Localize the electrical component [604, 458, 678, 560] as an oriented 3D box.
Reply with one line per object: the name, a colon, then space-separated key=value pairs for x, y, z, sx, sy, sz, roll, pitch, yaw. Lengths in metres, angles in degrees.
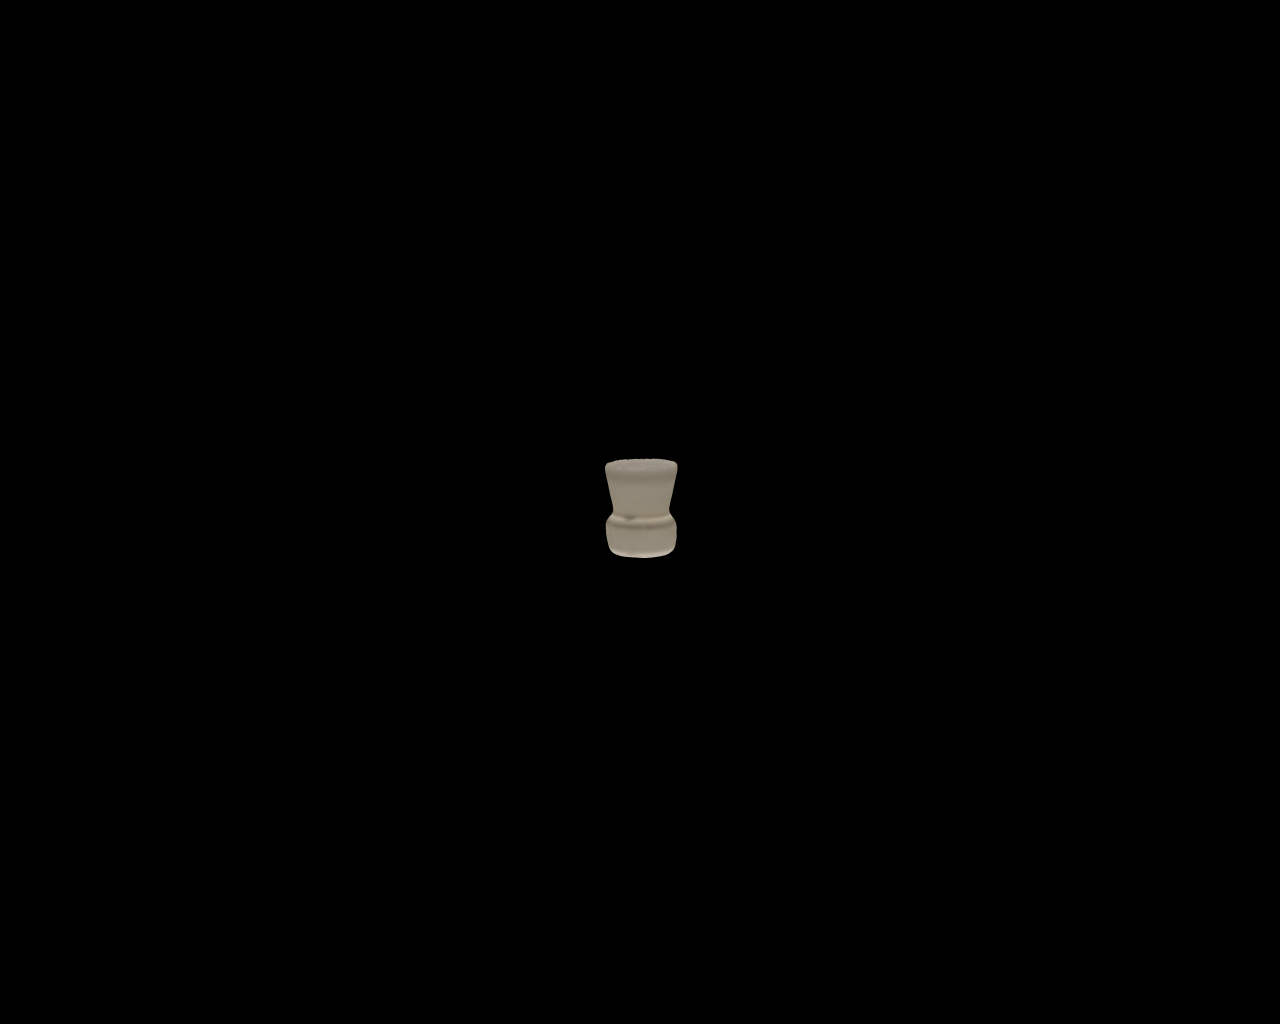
electrical component: x=0.001 y=-0.003 z=0.650 sx=0.045 sy=0.055 sz=0.045 roll=0 pitch=11 yaw=0
